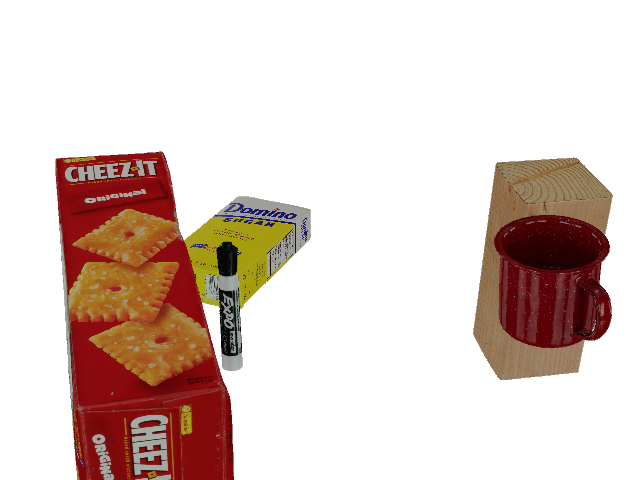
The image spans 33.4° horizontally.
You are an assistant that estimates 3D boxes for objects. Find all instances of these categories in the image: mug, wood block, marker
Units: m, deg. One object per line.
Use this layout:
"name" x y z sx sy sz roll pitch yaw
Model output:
"mug" 0.198 0.041 0.886 0.093 0.081 0.117 -20 34 -25
"wood block" 0.220 0.030 1.082 0.090 0.206 0.090 -4 30 -11
"marker" -0.080 0.058 0.941 0.020 0.121 0.020 -1 23 0

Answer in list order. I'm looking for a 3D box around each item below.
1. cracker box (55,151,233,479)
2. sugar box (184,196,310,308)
"cracker box" -0.096 0.074 0.570 0.072 0.164 0.214 -6 34 -12
"sugar box" -0.086 0.008 1.133 0.093 0.048 0.176 12 31 20
